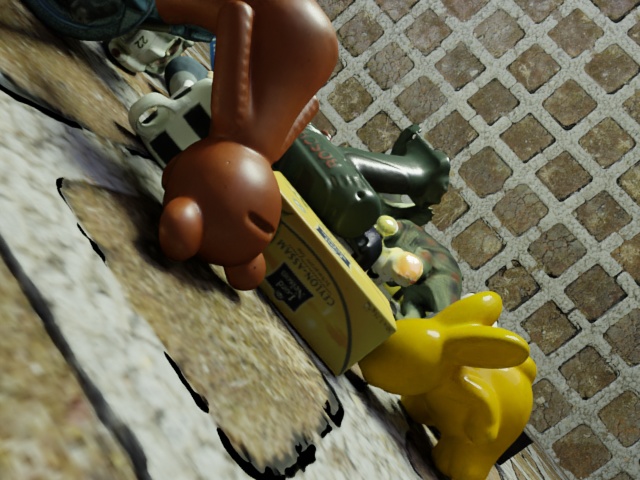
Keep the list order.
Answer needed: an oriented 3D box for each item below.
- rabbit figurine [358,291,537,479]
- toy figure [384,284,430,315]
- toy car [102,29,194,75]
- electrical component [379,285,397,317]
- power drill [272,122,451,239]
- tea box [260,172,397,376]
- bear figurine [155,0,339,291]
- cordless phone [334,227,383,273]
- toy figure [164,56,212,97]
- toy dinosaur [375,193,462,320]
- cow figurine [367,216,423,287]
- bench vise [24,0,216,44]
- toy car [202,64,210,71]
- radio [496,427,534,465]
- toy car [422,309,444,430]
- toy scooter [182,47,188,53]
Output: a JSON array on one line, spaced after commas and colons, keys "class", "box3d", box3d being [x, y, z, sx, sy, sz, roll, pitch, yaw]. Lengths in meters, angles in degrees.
[{"class": "rabbit figurine", "box3d": [0.119, 0.127, 0.498, 0.173, 0.162, 0.122, 32, 26, -22]}, {"class": "toy figure", "box3d": [0.143, 0.090, 1.022, 0.082, 0.089, 0.180, 37, 15, -32]}, {"class": "toy car", "box3d": [-0.198, -0.236, 0.642, 0.056, 0.073, 0.202, 48, 7, -16]}, {"class": "electrical component", "box3d": [0.069, 0.087, 0.771, 0.102, 0.045, 0.078, 46, 36, -11]}, {"class": "power drill", "box3d": [0.033, -0.099, 0.607, 0.207, 0.086, 0.232, 3, 40, -37]}, {"class": "tea box", "box3d": [-0.012, 0.023, 0.473, 0.169, 0.068, 0.098, 51, 6, -5]}, {"class": "bear figurine", "box3d": [-0.066, -0.075, 0.373, 0.132, 0.195, 0.120, 19, -6, 32]}, {"class": "cordless phone", "box3d": [-0.001, -0.002, 0.700, 0.146, 0.089, 0.184, 51, -12, 9]}, {"class": "toy figure", "box3d": [-0.136, -0.150, 0.635, 0.058, 0.064, 0.154, -12, 61, -42]}, {"class": "toy dinosaur", "box3d": [0.157, 0.036, 0.881, 0.405, 0.192, 0.131, 58, -28, 35]}, {"class": "cow figurine", "box3d": [0.064, 0.009, 0.738, 0.167, 0.068, 0.098, 50, -29, 18]}, {"class": "bench vise", "box3d": [-0.154, -0.212, 0.436, 0.224, 0.128, 0.241, 23, 10, -8]}, {"class": "toy car", "box3d": [-0.164, -0.232, 0.946, 0.202, 0.053, 0.089, 50, 4, 10]}, {"class": "radio", "box3d": [0.245, 0.245, 0.901, 0.131, 0.073, 0.230, 47, 7, -32]}, {"class": "toy car", "box3d": [0.158, 0.169, 0.658, 0.161, 0.109, 0.103, 60, -9, 7]}, {"class": "toy scooter", "box3d": [-0.261, -0.333, 0.769, 0.183, 0.075, 0.135, 42, 10, -32]}]
